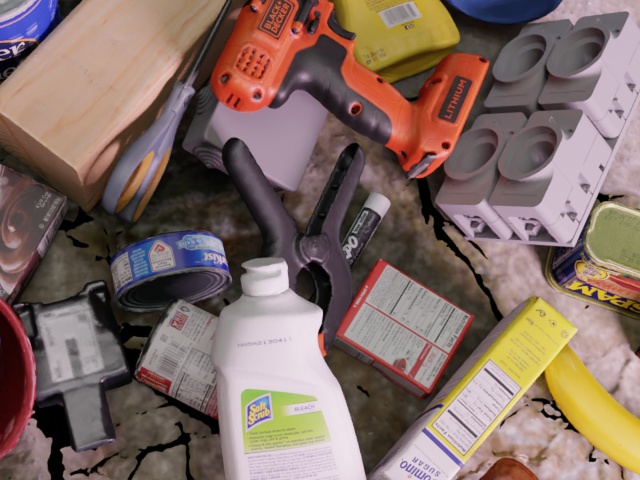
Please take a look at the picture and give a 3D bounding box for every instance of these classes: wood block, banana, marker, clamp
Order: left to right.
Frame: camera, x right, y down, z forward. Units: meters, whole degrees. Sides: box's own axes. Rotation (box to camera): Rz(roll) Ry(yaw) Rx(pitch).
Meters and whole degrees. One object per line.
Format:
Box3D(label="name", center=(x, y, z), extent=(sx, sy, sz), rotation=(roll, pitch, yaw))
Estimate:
Box3D(label="wood block", center=(-0.151, -0.137, 0.830), extent=(0.090, 0.091, 0.206), rotation=(36, 71, 6))
Box3D(label="clamp", center=(-0.005, 0.001, 0.802), extent=(0.120, 0.039, 0.171), rotation=(-11, 91, -26))
Box3D(label="marker", center=(0.020, 0.016, 0.841), extent=(0.020, 0.020, 0.121), rotation=(30, 71, 2))
Box3D(label="banana", center=(0.241, 0.141, 0.821), extent=(0.198, 0.037, 0.069), rotation=(41, 73, 6))

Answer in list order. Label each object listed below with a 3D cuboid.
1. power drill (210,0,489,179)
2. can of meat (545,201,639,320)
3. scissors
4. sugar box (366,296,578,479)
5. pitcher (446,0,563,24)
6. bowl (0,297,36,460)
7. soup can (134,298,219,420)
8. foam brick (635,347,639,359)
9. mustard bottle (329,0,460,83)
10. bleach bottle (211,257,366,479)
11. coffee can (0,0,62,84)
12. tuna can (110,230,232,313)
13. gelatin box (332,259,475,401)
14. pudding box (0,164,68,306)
Box3D(label="power drill", center=(0.030, -0.145, 0.808), extent=(0.187, 0.057, 0.184), rotation=(27, 69, -7))
Box3D(label="can of meat", center=(0.240, 0.016, 0.837), extent=(0.102, 0.084, 0.057), rotation=(19, 71, -2))
Box3D(label="scissors", center=(-0.112, -0.096, 0.784), extent=(0.016, 0.096, 0.202), rotation=(28, 110, 5))
Box3D(label="sugar box", center=(0.107, 0.124, 0.779), extent=(0.048, 0.093, 0.176), rotation=(40, 72, 6))
Box3D(label="pitcher", center=(0.164, -0.314, 0.896), extent=(0.149, 0.145, 0.242), rotation=(16, 68, -6))
Box3D(label="bowl", center=(-0.271, 0.087, 0.740), extent=(0.162, 0.055, 0.162), rotation=(0, 100, -1))
Box3D(label="soup can", center=(-0.075, 0.094, 0.777), extent=(0.102, 0.068, 0.068), rotation=(26, 70, 2))
Box3D(label="foam brick", center=(0.294, 0.081, 0.827), extent=(0.053, 0.078, 0.051), rotation=(43, 71, 5))
Box3D(label="mustard bottle", center=(0.035, -0.227, 0.901), extent=(0.096, 0.058, 0.192), rotation=(-22, 76, -16))
Box3D(label="bleach bottle", center=(-0.015, 0.135, 0.716), extent=(0.102, 0.068, 0.251), rotation=(-8, 101, -8))
Box3D(label="coffee can", center=(-0.247, -0.175, 0.802), extent=(0.102, 0.140, 0.103), rotation=(2, 72, -7))
Box3D(label="tuna can", center=(-0.110, 0.023, 0.786), extent=(0.086, 0.086, 0.034), rotation=(-11, 72, -11))
Box3D(label="gelatin box", center=(0.063, 0.069, 0.824), extent=(0.089, 0.030, 0.073), rotation=(32, 69, 3))
Box3D(label="pudding box", center=(-0.254, 0.000, 0.798), extent=(0.090, 0.039, 0.113), rotation=(26, 71, 1))
